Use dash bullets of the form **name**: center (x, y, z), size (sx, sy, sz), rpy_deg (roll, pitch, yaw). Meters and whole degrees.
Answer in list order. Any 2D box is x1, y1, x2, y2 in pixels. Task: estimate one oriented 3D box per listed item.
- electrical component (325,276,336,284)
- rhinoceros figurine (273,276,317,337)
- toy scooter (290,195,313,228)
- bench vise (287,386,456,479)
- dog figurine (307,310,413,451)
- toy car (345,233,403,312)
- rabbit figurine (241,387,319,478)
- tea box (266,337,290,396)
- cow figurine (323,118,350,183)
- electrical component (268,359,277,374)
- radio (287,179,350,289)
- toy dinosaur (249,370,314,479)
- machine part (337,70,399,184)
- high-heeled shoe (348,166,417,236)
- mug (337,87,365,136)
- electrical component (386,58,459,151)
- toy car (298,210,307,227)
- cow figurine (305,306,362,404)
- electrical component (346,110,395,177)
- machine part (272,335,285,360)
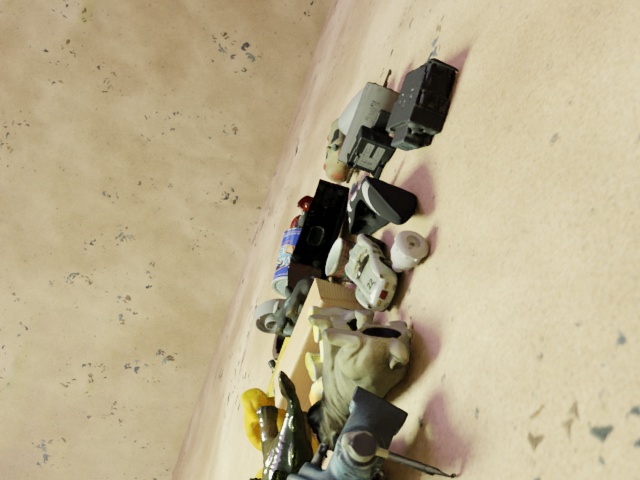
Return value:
- **electrical component**: center (0.024, 0.110, 1.008), size (0.102, 0.045, 0.078), rpy_deg (-125, 56, -74)
- **rhinoceros figurine**: center (-0.045, 0.130, 1.016), size (0.190, 0.073, 0.112), rpy_deg (126, 153, -57)
- **toy scooter**: center (-0.029, -0.057, 1.338), size (0.183, 0.075, 0.135), rpy_deg (-62, -10, 19)
- **bench vise**: center (0.017, 0.288, 0.572), size (0.240, 0.129, 0.223), rpy_deg (-58, -2, -27)
- **dog figurine**: center (0.053, 0.199, 0.694), size (0.172, 0.121, 0.190), rpy_deg (-163, 73, -74)
- **toy car**: center (0.078, 0.046, 0.843), size (0.202, 0.056, 0.073), rpy_deg (-111, 41, -70)
- **rabbit figurine**: center (-0.066, 0.345, 0.915), size (0.173, 0.122, 0.162), rpy_deg (15, 92, 56)
- **tea box**: center (-0.055, 0.280, 1.054), size (0.098, 0.068, 0.169), rpy_deg (-144, 74, -77)
- **cow figurine**: center (0.054, -0.211, 1.250), size (0.127, 0.085, 0.195), rpy_deg (109, 173, -54)
- **electrical component**: center (-0.083, 0.303, 1.163), size (0.094, 0.021, 0.063), rpy_deg (54, 167, 25)
- **radio**: center (-0.002, -0.003, 1.114), size (0.131, 0.073, 0.229), rpy_deg (94, -168, -64)
- **toy dinosaur**: center (-0.062, 0.408, 0.752), size (0.199, 0.105, 0.470), rpy_deg (-104, 16, -76)
- **machine part**: center (0.099, -0.228, 1.097), size (0.079, 0.079, 0.243), rpy_deg (-118, 48, -73)
- **high-heeled shoe**: center (0.086, -0.032, 0.878), size (0.249, 0.086, 0.145), rpy_deg (-90, 18, -66)
- **mug**: center (0.097, -0.273, 1.175), size (0.107, 0.081, 0.110), rpy_deg (-59, 28, 34)
- **electrical component**: center (0.159, -0.210, 0.863), size (0.115, 0.058, 0.134), rpy_deg (-172, 101, -79)
- **toy car**: center (-0.015, 0.016, 1.213), size (0.053, 0.089, 0.202), rpy_deg (128, 158, -58)
- **cow figurine**: center (0.027, 0.184, 0.823), size (0.068, 0.098, 0.167), rpy_deg (-125, 36, -68)
- **electrical component**: center (0.105, -0.183, 1.021), size (0.048, 0.075, 0.119), rpy_deg (-85, 21, -48)
- **machine part**: center (-0.049, 0.192, 1.181), size (0.179, 0.056, 0.179), rpy_deg (-160, 90, -77)
